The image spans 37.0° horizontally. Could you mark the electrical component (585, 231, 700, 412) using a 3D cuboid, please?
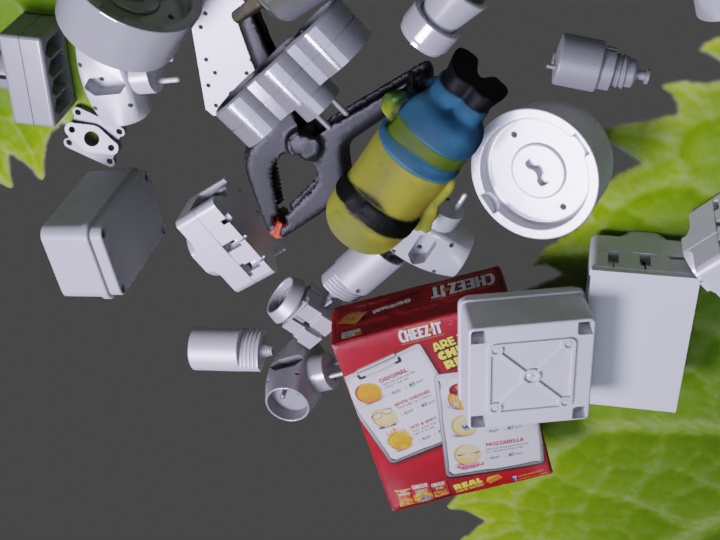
[{"bbox_3d":[0.243,0.046,0.949,0.089,0.061,0.150,5,127,10],"label":"electrical component"}]

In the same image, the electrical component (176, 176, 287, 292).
[{"bbox_3d":[-0.120,-0.031,0.986,0.056,0.050,0.089,-27,116,29],"label":"electrical component"}]

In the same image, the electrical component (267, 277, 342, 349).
[{"bbox_3d":[-0.054,0.038,1.025,0.055,0.048,0.066,34,127,-21],"label":"electrical component"}]

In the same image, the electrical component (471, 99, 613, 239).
[{"bbox_3d":[0.151,-0.086,0.869,0.108,0.060,0.108,15,120,28],"label":"electrical component"}]

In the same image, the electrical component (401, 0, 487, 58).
[{"bbox_3d":[0.064,-0.197,0.824,0.045,0.045,0.055,35,126,-13],"label":"electrical component"}]

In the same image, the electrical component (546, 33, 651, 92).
[{"bbox_3d":[0.183,-0.157,0.828,0.078,0.040,0.040,12,127,4],"label":"electrical component"}]

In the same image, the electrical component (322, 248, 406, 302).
[{"bbox_3d":[0.000,0.000,0.984,0.043,0.043,0.081,38,125,-15],"label":"electrical component"}]

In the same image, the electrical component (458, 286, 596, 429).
[{"bbox_3d":[0.141,0.075,0.921,0.109,0.056,0.108,-5,122,-2],"label":"electrical component"}]

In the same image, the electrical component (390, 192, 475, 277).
[{"bbox_3d":[0.065,-0.043,0.938,0.077,0.043,0.079,27,127,-7],"label":"electrical component"}]

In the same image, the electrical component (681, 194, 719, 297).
[{"bbox_3d":[0.300,-0.018,0.871,0.050,0.089,0.056,41,124,-17],"label":"electrical component"}]

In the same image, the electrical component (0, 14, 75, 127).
[{"bbox_3d":[-0.294,-0.173,0.924,0.076,0.047,0.083,7,127,8],"label":"electrical component"}]

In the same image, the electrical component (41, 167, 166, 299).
[{"bbox_3d":[-0.228,-0.034,0.969,0.057,0.113,0.078,0,126,17],"label":"electrical component"}]

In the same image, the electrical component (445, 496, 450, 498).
[{"bbox_3d":[0.082,0.208,1.122,0.040,0.040,0.046,-2,120,14],"label":"electrical component"}]

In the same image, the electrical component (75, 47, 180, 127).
[{"bbox_3d":[-0.191,-0.166,0.907,0.079,0.043,0.077,-2,125,15],"label":"electrical component"}]

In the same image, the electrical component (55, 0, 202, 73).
[{"bbox_3d":[-0.185,-0.203,0.842,0.108,0.108,0.060,30,133,-9],"label":"electrical component"}]

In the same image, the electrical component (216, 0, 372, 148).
[{"bbox_3d":[-0.041,-0.141,0.844,0.138,0.052,0.074,-38,109,26],"label":"electrical component"}]

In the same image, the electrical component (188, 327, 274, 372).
[{"bbox_3d":[-0.126,0.079,1.072,0.081,0.043,0.043,0,126,13],"label":"electrical component"}]

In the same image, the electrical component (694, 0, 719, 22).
[{"bbox_3d":[0.238,-0.218,0.767,0.079,0.044,0.077,-10,123,20],"label":"electrical component"}]

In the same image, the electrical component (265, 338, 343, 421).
[{"bbox_3d":[-0.046,0.102,1.049,0.079,0.077,0.043,-16,120,23],"label":"electrical component"}]
